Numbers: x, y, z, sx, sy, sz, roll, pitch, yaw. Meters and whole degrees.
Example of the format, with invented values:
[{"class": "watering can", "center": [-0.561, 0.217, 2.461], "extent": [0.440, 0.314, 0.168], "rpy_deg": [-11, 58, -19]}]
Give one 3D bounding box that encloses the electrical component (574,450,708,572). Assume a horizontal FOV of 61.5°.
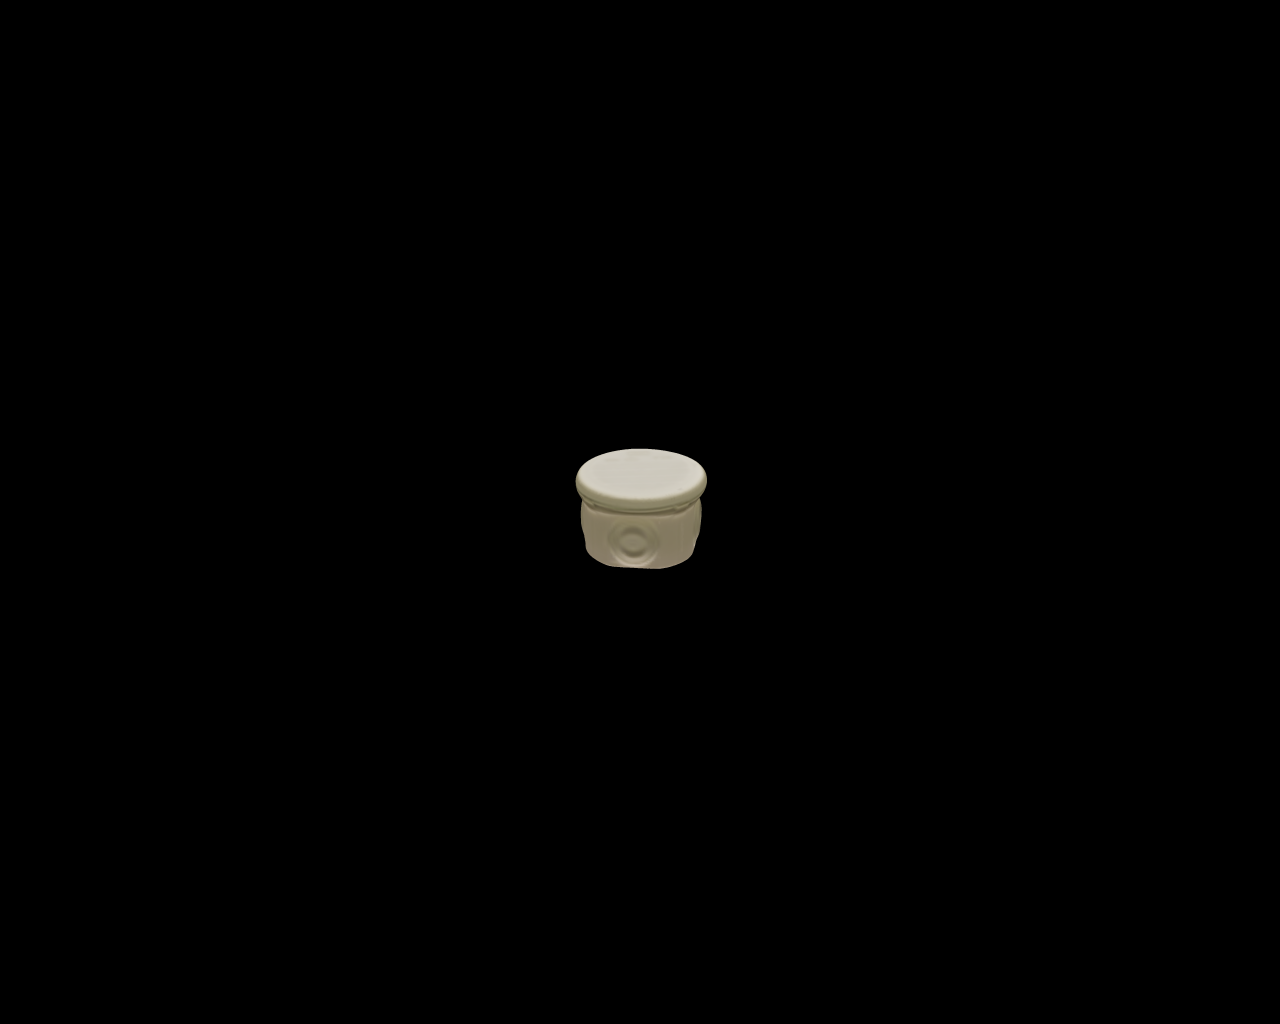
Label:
[{"class": "electrical component", "center": [0.001, -0.003, 0.650], "extent": [0.080, 0.050, 0.080], "rpy_deg": [0, 26, 0]}]
